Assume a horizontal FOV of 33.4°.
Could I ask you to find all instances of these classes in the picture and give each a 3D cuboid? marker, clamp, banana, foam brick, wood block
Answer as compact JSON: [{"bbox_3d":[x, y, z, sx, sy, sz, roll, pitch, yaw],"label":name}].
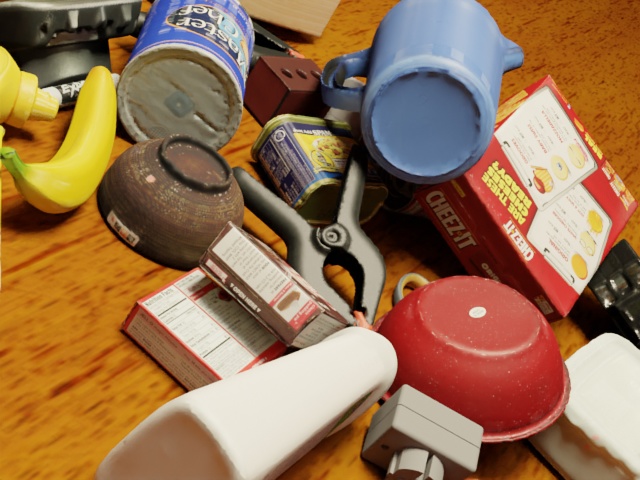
[{"bbox_3d":[-0.203,-0.118,0.865,0.020,0.020,0.120,42,30,12],"label":"marker"},{"bbox_3d":[-0.110,-0.208,1.066,0.209,0.036,0.164,24,28,-20],"label":"clamp"},{"bbox_3d":[-0.178,-0.067,0.775,0.037,0.070,0.197,1,25,6],"label":"banana"},{"bbox_3d":[-0.030,-0.142,1.039,0.078,0.051,0.053,-8,51,-50],"label":"foam brick"},{"bbox_3d":[-0.006,0.001,0.843,0.120,0.039,0.171,-7,62,-10],"label":"clamp"},{"bbox_3d":[-0.063,-0.292,1.144,0.090,0.091,0.205,41,21,25],"label":"wood block"}]

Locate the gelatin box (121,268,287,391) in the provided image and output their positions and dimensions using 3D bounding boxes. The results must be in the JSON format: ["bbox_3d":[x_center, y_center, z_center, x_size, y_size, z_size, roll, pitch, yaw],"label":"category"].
[{"bbox_3d":[-0.077,0.066,0.715,0.089,0.030,0.073,40,31,10],"label":"gelatin box"}]

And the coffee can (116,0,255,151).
[{"bbox_3d":[-0.112,-0.146,0.912,0.102,0.103,0.140,26,31,-15],"label":"coffee can"}]

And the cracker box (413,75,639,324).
[{"bbox_3d":[0.199,-0.038,1.006,0.164,0.072,0.213,54,45,-7],"label":"cracker box"}]

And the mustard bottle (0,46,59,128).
[{"bbox_3d":[-0.279,-0.122,0.756,0.191,0.058,0.096,18,33,-27],"label":"mustard bottle"}]

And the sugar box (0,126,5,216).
[{"bbox_3d":[-0.246,-0.019,0.655,0.093,0.048,0.176,17,38,-27],"label":"sugar box"}]

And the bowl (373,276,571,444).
[{"bbox_3d":[0.115,0.076,0.806,0.162,0.055,0.162,5,36,-4],"label":"bowl"}]

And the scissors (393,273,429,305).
[{"bbox_3d":[0.100,0.099,0.856,0.096,0.016,0.201,23,32,-19],"label":"scissors"}]

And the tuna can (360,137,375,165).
[{"bbox_3d":[0.086,-0.093,1.101,0.086,0.034,0.086,25,31,-16],"label":"tuna can"}]

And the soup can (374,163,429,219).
[{"bbox_3d":[0.110,-0.054,1.035,0.102,0.069,0.068,9,38,-38],"label":"soup can"}]

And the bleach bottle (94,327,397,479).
[{"bbox_3d":[-0.022,0.108,0.659,0.068,0.103,0.250,52,27,11],"label":"bleach bottle"}]

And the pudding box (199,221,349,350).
[{"bbox_3d":[-0.030,0.037,0.749,0.090,0.039,0.113,41,2,13],"label":"pudding box"}]

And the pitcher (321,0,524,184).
[{"bbox_3d":[0.089,-0.136,0.950,0.145,0.149,0.242,42,22,-9],"label":"pitcher"}]

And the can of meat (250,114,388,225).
[{"bbox_3d":[0.002,-0.060,0.948,0.101,0.058,0.084,2,46,-43],"label":"can of meat"}]
